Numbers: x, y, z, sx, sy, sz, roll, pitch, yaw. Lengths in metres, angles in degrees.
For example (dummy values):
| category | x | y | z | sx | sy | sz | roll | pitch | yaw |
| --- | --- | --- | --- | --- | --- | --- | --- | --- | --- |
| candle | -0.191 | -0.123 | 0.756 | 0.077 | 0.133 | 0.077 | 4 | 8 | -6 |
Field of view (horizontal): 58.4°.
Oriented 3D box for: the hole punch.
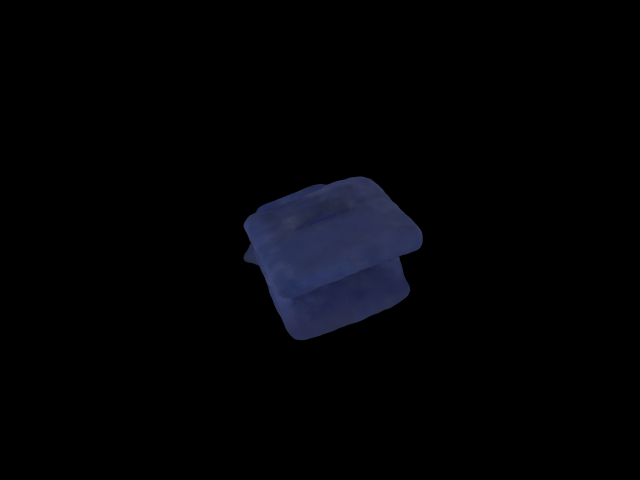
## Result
| category | x | y | z | sx | sy | sz | roll | pitch | yaw |
| --- | --- | --- | --- | --- | --- | --- | --- | --- | --- |
| hole punch | 0.004 | 0.001 | 0.400 | 0.109 | 0.091 | 0.101 | -21 | 62 | -11 |
